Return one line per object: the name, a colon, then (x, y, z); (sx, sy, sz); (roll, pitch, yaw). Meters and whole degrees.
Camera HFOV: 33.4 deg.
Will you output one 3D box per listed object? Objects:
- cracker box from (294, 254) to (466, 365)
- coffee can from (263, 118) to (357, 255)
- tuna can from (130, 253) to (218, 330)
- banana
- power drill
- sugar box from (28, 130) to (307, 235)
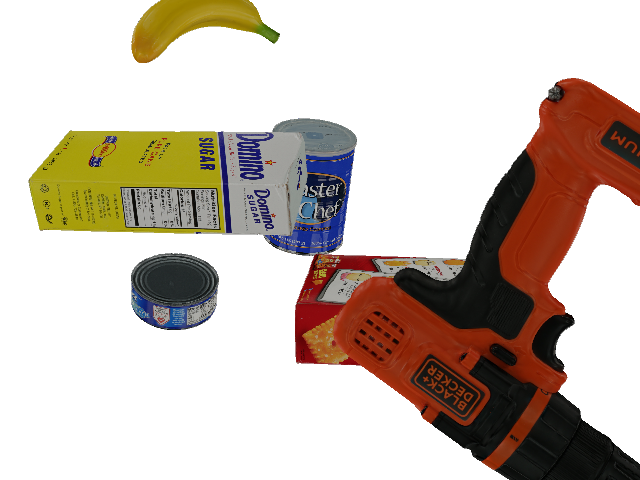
cracker box: (0.089, 0.071, 1.076); (0.214, 0.072, 0.164); (2, 16, 6)
coffee can: (-0.014, -0.067, 1.316); (0.102, 0.140, 0.103); (5, 28, -3)
tuna can: (-0.144, 0.050, 1.053); (0.086, 0.034, 0.086); (5, 34, -4)
banana: (-0.119, -0.211, 1.023); (0.070, 0.037, 0.197); (44, 38, 19)
power drill: (0.124, 0.030, 0.527); (0.184, 0.188, 0.057); (35, 11, 5)
sugar box: (-0.101, -0.042, 0.741); (0.176, 0.048, 0.093); (-1, 28, 7)
